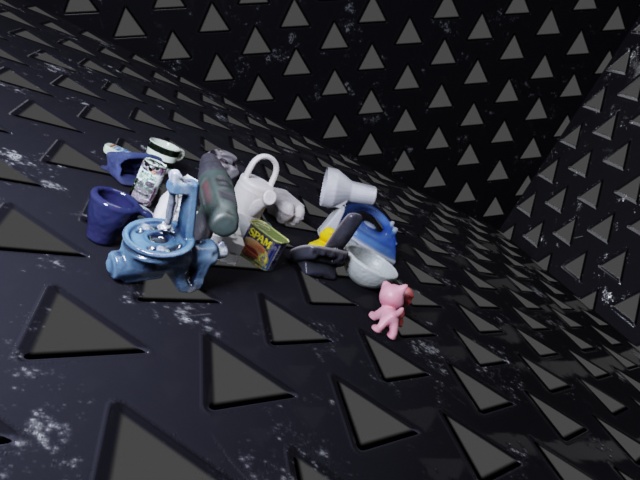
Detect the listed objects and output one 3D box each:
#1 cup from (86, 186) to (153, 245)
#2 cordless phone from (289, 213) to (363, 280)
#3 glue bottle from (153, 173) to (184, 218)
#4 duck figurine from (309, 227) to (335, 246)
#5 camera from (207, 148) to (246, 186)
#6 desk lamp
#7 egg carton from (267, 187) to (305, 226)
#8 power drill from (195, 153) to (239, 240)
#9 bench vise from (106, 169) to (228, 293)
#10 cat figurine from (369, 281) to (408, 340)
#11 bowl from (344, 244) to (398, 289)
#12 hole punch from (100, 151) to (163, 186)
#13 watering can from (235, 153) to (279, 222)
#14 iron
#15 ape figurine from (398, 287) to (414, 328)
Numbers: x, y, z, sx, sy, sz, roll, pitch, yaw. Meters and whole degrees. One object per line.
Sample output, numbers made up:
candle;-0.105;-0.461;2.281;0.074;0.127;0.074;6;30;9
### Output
cup;-0.380;-0.035;1.063;0.118;0.095;0.091;23;18;-19
cordless phone;0.021;0.000;1.455;0.148;0.185;0.093;10;25;-47
glue bottle;-0.301;-0.053;1.108;0.037;0.173;0.078;22;18;-23
duck figurine;0.015;0.006;1.600;0.078;0.086;0.104;26;17;-11
camera;-0.273;-0.207;1.726;0.137;0.101;0.142;15;22;-39
desk lamp;0.070;-0.097;1.765;0.203;0.213;0.118;25;17;-12
egg carton;-0.116;-0.105;1.739;0.150;0.069;0.108;41;20;34
power drill;-0.233;-0.045;1.134;0.076;0.208;0.229;17;20;-34
bench vise;-0.250;-0.020;1.013;0.121;0.219;0.208;37;18;24
cat figurine;0.171;0.155;1.364;0.067;0.117;0.127;25;17;-14
bowl;0.126;0.084;1.572;0.167;0.074;0.167;27;17;-8
hole punch;-0.456;-0.188;1.390;0.100;0.091;0.109;37;19;26
watering can;-0.168;-0.136;1.528;0.172;0.194;0.101;38;19;28
iron;0.169;-0.042;1.893;0.258;0.141;0.119;32;17;8
ape figurine;0.203;0.161;1.445;0.076;0.092;0.078;37;19;25
